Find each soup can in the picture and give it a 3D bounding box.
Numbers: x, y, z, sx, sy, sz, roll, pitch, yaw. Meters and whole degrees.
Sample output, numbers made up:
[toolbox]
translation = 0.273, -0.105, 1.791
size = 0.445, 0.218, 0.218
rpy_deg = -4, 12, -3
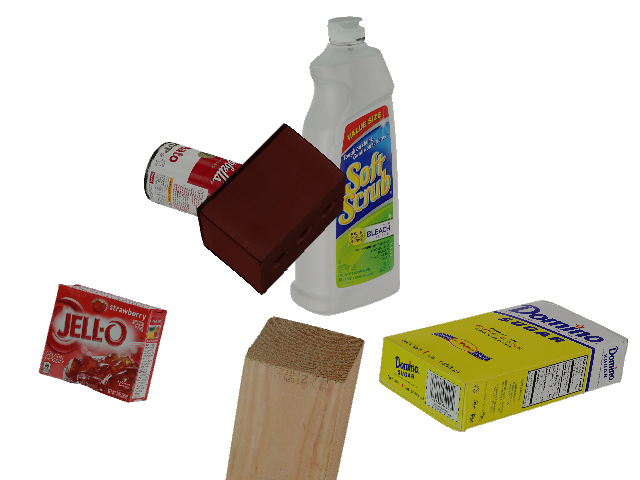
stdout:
[soup can]
translation = -0.123, -0.057, 1.108
size = 0.102, 0.068, 0.068
rpy_deg = 19, 7, 20

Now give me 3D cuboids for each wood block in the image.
[wood block]
translation = -0.029, 0.186, 0.956
size = 0.090, 0.206, 0.090
rpy_deg = 14, 22, 8

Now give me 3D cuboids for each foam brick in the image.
[foam brick]
translation = -0.028, -0.018, 0.634
size = 0.051, 0.078, 0.053
rpy_deg = 38, -19, 15

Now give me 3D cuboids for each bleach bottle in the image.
[bleach bottle]
translation = 0.019, -0.067, 0.936
size = 0.102, 0.251, 0.068
rpy_deg = -16, 24, -31

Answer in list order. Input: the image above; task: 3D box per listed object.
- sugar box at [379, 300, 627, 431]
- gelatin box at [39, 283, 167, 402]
[sugar box]
translation = 0.142, 0.091, 0.821
size = 0.175, 0.048, 0.093
rpy_deg = -12, 25, -34
[gelatin box]
translation = -0.170, 0.079, 0.829
size = 0.089, 0.073, 0.030
rpy_deg = 14, 1, 22
